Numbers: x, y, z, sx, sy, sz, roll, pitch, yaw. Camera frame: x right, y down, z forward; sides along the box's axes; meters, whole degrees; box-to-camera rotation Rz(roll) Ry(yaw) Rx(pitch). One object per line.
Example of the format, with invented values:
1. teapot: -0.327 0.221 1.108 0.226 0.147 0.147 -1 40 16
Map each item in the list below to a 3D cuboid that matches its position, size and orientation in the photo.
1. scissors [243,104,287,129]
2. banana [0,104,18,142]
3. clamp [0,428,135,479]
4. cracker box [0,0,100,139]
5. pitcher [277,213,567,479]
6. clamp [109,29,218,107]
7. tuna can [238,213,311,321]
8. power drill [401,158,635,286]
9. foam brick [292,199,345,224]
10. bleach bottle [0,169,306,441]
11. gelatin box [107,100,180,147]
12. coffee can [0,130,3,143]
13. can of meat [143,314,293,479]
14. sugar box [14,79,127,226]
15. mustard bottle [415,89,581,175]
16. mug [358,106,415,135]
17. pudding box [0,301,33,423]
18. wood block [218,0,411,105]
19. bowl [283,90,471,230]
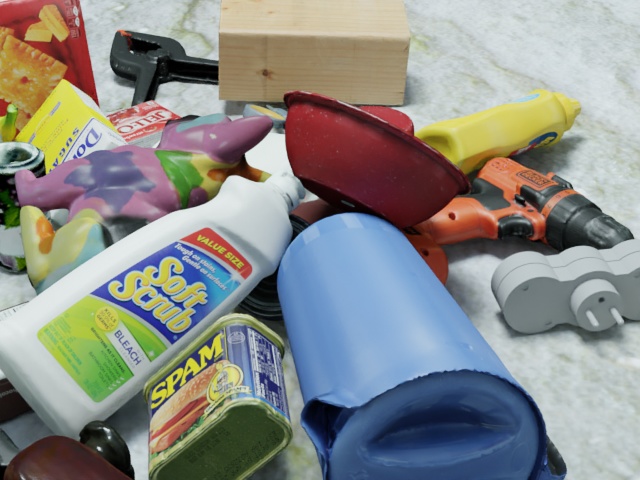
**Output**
1. scissors: -0.055 -0.131 1.098 0.096 0.016 0.202 14 11 -29
2. banana: -0.387 -0.086 1.073 0.197 0.069 0.037 -22 55 -3
3. clamp: -0.218 0.161 0.675 0.172 0.039 0.120 11 29 18
4. cracker box: -0.347 -0.173 1.119 0.213 0.164 0.072 -15 31 -19
5. pitcher: 0.052 0.082 0.708 0.145 0.149 0.243 -22 30 -1
6. clamp: -0.181 -0.209 1.283 0.164 0.036 0.210 -17 37 -24
7. tuna can: -0.036 0.020 0.840 0.086 0.086 0.034 -2 -7 2
8. power drill: 0.143 -0.004 0.894 0.187 0.057 0.185 -16 29 -24
9. foam brick: -0.006 0.001 0.904 0.078 0.051 0.053 -11 31 -12
10. bleach bottle: -0.112 0.027 0.765 0.250 0.102 0.068 -42 15 -23
11. gelatin box: -0.194 -0.115 1.135 0.089 0.030 0.073 -24 37 -30
12. coffee can: -0.366 -0.063 0.996 0.140 0.103 0.103 -11 32 -12
13. can of meat: -0.067 0.112 0.689 0.102 0.057 0.084 -40 31 18
14. sugar box: -0.239 -0.083 1.030 0.093 0.048 0.176 -51 36 4
15. mustard bottle: 0.180 -0.106 1.038 0.191 0.058 0.096 -21 -2 -28
16. mug: 0.050 -0.067 0.980 0.093 0.081 0.117 -10 32 -11
17. pudding box: -0.249 0.096 0.785 0.113 0.039 0.090 -18 34 -26
18. wood block: -0.009 -0.212 1.192 0.206 0.091 0.090 1 39 -3
19. bowl: 0.032 -0.052 0.821 0.162 0.162 0.055 23 83 37
